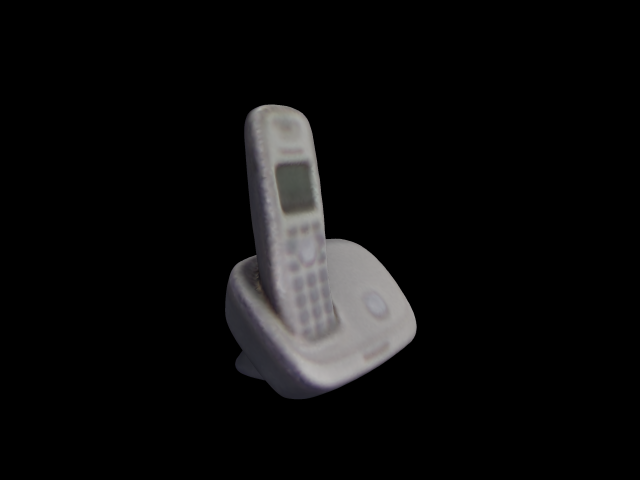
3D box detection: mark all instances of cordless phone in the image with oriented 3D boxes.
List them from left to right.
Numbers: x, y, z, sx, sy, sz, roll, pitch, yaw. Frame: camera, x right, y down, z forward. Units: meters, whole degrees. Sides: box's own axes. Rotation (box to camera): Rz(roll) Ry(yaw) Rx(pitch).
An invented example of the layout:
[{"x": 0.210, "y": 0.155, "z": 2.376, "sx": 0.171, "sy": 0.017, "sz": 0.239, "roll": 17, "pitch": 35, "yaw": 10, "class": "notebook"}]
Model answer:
[{"x": 0.004, "y": 0.001, "z": 0.400, "sx": 0.093, "sy": 0.185, "sz": 0.148, "roll": 8, "pitch": 14, "yaw": 35, "class": "cordless phone"}]
